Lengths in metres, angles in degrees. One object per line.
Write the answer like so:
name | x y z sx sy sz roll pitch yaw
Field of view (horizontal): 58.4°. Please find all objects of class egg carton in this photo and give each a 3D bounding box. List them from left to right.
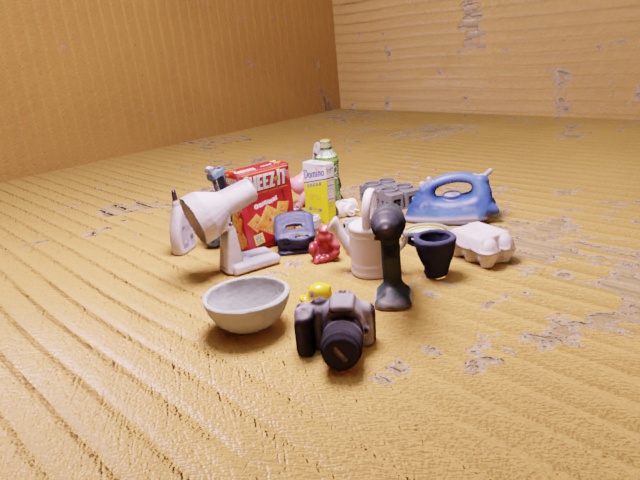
egg carton | 0.367 0.009 1.312 0.107 0.069 0.149 -16 22 -27

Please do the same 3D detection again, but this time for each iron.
iron | 0.355 -0.122 1.571 0.258 0.141 0.118 -2 20 9

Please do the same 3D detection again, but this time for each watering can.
watering can | 0.105 -0.018 1.275 0.173 0.194 0.101 -6 20 -1

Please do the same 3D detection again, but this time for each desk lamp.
desk lamp | -0.216 -0.030 1.364 0.204 0.214 0.117 -16 23 -27

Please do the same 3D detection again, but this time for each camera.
camera | 0.022 0.151 0.967 0.143 0.101 0.137 -3 20 7

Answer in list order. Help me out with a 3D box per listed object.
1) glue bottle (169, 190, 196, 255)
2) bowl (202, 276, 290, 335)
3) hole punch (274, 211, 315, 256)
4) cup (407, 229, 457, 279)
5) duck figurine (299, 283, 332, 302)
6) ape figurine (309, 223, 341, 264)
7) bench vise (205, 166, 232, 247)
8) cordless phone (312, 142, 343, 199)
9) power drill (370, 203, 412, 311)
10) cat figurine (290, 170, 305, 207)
glue bottle | -0.374 -0.050 1.524 0.037 0.173 0.078 3 22 22
bowl | -0.138 0.133 1.098 0.167 0.075 0.167 -5 20 2
hole punch | -0.063 -0.019 1.475 0.108 0.091 0.101 -7 20 -2
cup | 0.239 0.032 1.247 0.117 0.095 0.092 11 26 39
duck figurine | 0.008 0.121 1.076 0.104 0.086 0.077 -6 20 -1
ape figurine | 0.013 0.005 1.386 0.077 0.092 0.076 5 23 27
bench vise | -0.262 -0.111 1.592 0.121 0.220 0.207 0 21 15
cordless phone | 0.009 -0.222 1.877 0.094 0.185 0.147 -15 22 -23
power drill | 0.139 0.026 1.122 0.075 0.208 0.229 -3 20 8
cat figurine | -0.046 -0.163 1.827 0.067 0.118 0.127 -21 25 -36
